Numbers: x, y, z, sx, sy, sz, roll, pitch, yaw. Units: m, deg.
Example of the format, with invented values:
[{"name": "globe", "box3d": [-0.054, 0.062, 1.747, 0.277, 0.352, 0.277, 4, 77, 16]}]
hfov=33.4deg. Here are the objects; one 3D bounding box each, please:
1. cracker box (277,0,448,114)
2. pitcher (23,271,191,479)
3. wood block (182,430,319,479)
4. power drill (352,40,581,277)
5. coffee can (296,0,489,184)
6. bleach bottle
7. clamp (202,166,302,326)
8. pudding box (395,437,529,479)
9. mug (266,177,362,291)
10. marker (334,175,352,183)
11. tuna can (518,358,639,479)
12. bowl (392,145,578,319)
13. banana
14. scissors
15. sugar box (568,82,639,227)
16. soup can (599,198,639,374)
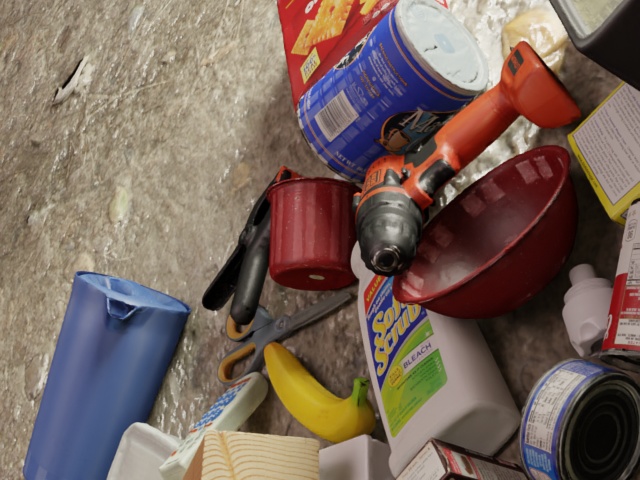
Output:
[{"name": "cracker box", "box3d": [0.034, -0.235, 1.055, 0.164, 0.072, 0.214, -42, 41, 33]}, {"name": "pitcher", "box3d": [-0.241, 0.163, 1.192, 0.145, 0.149, 0.243, 22, 94, 41]}, {"name": "wood block", "box3d": [-0.068, 0.230, 0.859, 0.206, 0.090, 0.091, 118, 157, -60]}, {"name": "power drill", "box3d": [0.103, -0.061, 0.803, 0.188, 0.057, 0.184, -38, 16, 18]}, {"name": "coffee can", "box3d": [0.062, -0.129, 0.929, 0.141, 0.102, 0.103, -40, 43, 37]}, {"name": "bleach bottle", "box3d": [0.071, 0.069, 0.847, 0.103, 0.068, 0.251, -49, 36, 24]}, {"name": "clamp", "box3d": [-0.061, 0.009, 1.071, 0.171, 0.039, 0.120, -63, 27, 3]}, {"name": "pudding box", "box3d": [0.082, 0.195, 0.736, 0.114, 0.089, 0.039, -56, 35, 18]}, {"name": "mug", "box3d": [-0.006, 0.001, 0.979, 0.117, 0.093, 0.081, 118, 155, -69]}, {"name": "marker", "box3d": [0.010, -0.042, 1.030, 0.121, 0.020, 0.020, -54, 36, 22]}, {"name": "tuna can", "box3d": [0.165, 0.119, 0.664, 0.034, 0.086, 0.086, 13, 83, 54]}, {"name": "bowl", "box3d": [0.130, 0.005, 0.770, 0.162, 0.055, 0.162, -41, 14, 12]}, {"name": "banana", "box3d": [0.002, 0.135, 0.918, 0.198, 0.037, 0.069, 7, 98, 63]}, {"name": "scissors", "box3d": [-0.041, 0.072, 1.042, 0.202, 0.016, 0.096, -43, 42, 33]}, {"name": "sugar box", "box3d": [0.249, -0.093, 0.698, 0.176, 0.048, 0.093, -45, 38, 27]}, {"name": "soup can", "box3d": [0.215, 0.030, 0.657, 0.069, 0.068, 0.102, -2, 70, 54]}]
